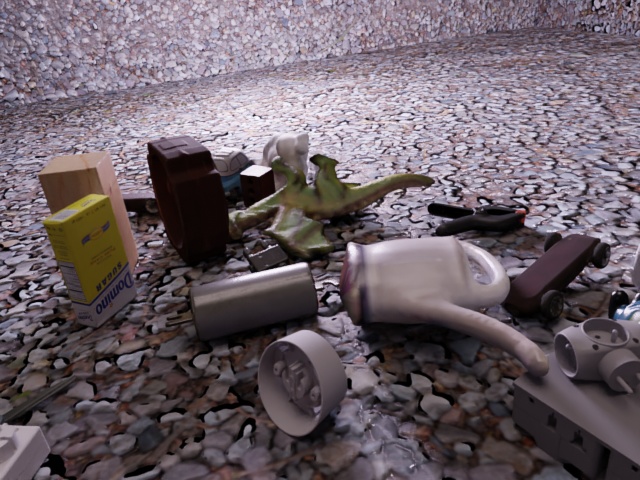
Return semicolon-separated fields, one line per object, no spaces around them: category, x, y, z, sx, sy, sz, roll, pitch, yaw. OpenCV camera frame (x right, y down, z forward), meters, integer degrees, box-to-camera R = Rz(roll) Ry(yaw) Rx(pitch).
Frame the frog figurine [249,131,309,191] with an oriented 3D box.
frog figurine;-0.064;-0.183;1.123;0.122;0.157;0.140;9;49;-40

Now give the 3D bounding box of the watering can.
watering can;0.136;0.066;0.660;0.224;0.102;0.353;-5;19;4

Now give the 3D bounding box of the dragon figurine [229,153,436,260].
dragon figurine;0.003;-0.048;0.962;0.410;0.119;0.249;0;45;15
